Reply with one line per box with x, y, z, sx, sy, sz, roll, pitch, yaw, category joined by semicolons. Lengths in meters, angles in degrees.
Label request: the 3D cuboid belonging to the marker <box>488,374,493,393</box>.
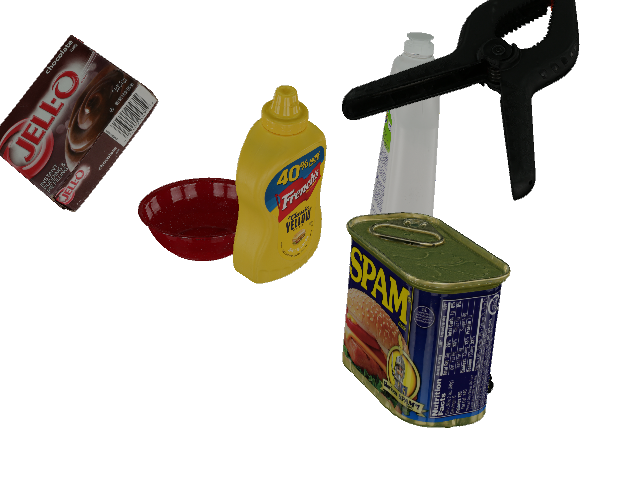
0.076;0.083;0.783;0.121;0.020;0.020;26;17;40;marker

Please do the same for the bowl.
-0.145;-0.020;1.330;0.162;0.055;0.162;0;29;0;bowl

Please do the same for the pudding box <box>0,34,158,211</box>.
-0.193;-0.092;0.833;0.090;0.113;0.039;36;-5;29;pudding box

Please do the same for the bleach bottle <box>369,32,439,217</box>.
0.094;-0.093;1.140;0.068;0.251;0.102;1;26;-9;bleach bottle

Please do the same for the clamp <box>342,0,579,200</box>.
0.143;-0.127;0.821;0.165;0.209;0.036;37;-22;28;clamp

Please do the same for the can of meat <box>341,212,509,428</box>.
0.052;0.041;0.570;0.057;0.084;0.102;-6;22;-23;can of meat

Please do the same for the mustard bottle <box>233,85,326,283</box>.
-0.036;-0.056;0.970;0.058;0.192;0.096;34;48;29;mustard bottle
